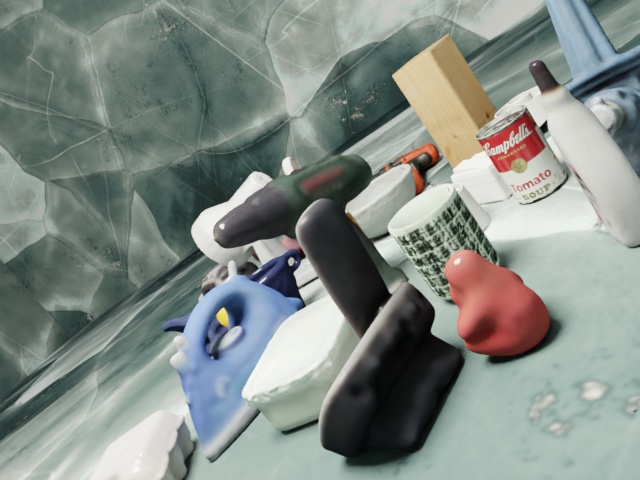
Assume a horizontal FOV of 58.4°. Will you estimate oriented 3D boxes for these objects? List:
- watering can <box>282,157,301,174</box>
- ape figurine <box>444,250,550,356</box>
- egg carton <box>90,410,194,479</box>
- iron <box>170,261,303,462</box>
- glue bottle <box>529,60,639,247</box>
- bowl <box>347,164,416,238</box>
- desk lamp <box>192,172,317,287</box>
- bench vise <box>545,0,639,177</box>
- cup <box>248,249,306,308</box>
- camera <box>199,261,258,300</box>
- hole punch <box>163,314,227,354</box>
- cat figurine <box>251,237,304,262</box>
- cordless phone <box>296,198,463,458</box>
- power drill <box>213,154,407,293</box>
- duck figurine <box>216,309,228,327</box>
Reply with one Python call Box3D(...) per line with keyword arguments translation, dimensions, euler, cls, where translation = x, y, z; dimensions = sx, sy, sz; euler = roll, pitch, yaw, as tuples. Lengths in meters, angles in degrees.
Box3D(translation=(-0.020, -0.074, 1.129), dimensions=(0.173, 0.194, 0.100), euler=(-38, 12, -6), cls="watering can")
Box3D(translation=(0.134, 0.046, 0.462), dimensions=(0.078, 0.092, 0.076), euler=(-40, 12, -15), cls="ape figurine")
Box3D(translation=(-0.202, 0.262, 0.649), dimensions=(0.107, 0.069, 0.150), euler=(-36, 12, 3), cls="egg carton")
Box3D(translation=(-0.119, 0.135, 0.729), dimensions=(0.118, 0.141, 0.259), euler=(-30, 13, 29), cls="iron")
Box3D(translation=(0.224, -0.078, 0.484), dimensions=(0.037, 0.173, 0.078), euler=(-33, 12, 14), cls="glue bottle")
Box3D(translation=(0.104, -0.054, 0.987), dimensions=(0.167, 0.075, 0.167), euler=(-35, 12, 9), cls="bowl")
Box3D(translation=(-0.102, -0.006, 1.050), dimensions=(0.203, 0.214, 0.118), euler=(-31, 13, 23), cls="desk lamp")
Box3D(translation=(0.291, -0.181, 0.576), dimensions=(0.121, 0.220, 0.207), euler=(-32, 13, 22), cls="bench vise")
Box3D(translation=(-0.056, 0.079, 0.879), dimensions=(0.118, 0.095, 0.091), euler=(-43, 13, -28), cls="cup")
Box3D(translation=(-0.166, 0.085, 1.162), dimensions=(0.143, 0.101, 0.137), euler=(-30, 13, 29), cls="camera")
Box3D(translation=(-0.221, 0.158, 1.058), dimensions=(0.108, 0.091, 0.101), euler=(-22, 19, 50), cls="hole punch")
Box3D(translation=(-0.090, 0.012, 1.187), dimensions=(0.128, 0.118, 0.067), euler=(-42, 13, -23), cls="cat figurine")
Box3D(translation=(0.020, 0.069, 0.472), dimensions=(0.094, 0.185, 0.148), euler=(-26, 16, 42), cls="cordless phone")
Box3D(translation=(0.007, 0.003, 0.713), dimensions=(0.230, 0.208, 0.075), euler=(-44, 14, -32), cls="power drill")
Box3D(translation=(-0.133, 0.134, 0.907), dimensions=(0.077, 0.086, 0.105), euler=(-22, 19, 50), cls="duck figurine")
